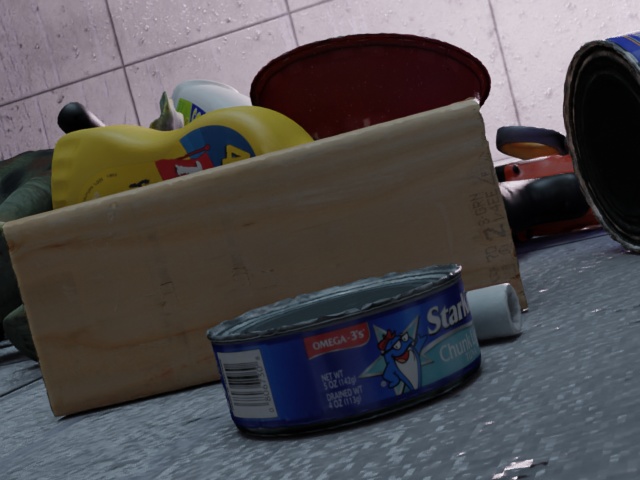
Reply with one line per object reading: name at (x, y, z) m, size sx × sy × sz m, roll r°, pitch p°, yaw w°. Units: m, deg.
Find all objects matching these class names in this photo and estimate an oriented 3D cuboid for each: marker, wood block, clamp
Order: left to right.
clamp at (-0.135, -0.041, 0.877) m, size 0.036 × 0.210 × 0.164 m, roll -48°, pitch 4°, yaw -3°
wood block at (-0.020, 0.006, 0.481) m, size 0.206 × 0.090 × 0.090 m, roll -14°, pitch 4°, yaw 9°
marker at (0.016, 0.037, 0.406) m, size 0.121 × 0.020 × 0.020 m, roll -13°, pitch 4°, yaw 25°

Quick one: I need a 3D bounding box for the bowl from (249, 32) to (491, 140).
bowl at (0.034, -0.074, 0.705) m, size 0.162 × 0.055 × 0.162 m, roll -1°, pitch -19°, yaw -1°

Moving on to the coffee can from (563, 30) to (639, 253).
coffee can at (0.203, -0.061, 0.508) m, size 0.140 × 0.103 × 0.103 m, roll -15°, pitch 3°, yaw -9°

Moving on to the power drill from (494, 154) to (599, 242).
power drill at (0.072, -0.012, 0.645) m, size 0.185 × 0.057 × 0.187 m, roll -11°, pitch 5°, yaw 44°

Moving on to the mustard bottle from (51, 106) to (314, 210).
mustard bottle at (-0.053, -0.022, 0.574) m, size 0.192 × 0.096 × 0.058 m, roll -5°, pitch 7°, yaw 27°

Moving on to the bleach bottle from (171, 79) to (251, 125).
bleach bottle at (-0.069, -0.077, 0.867) m, size 0.068 × 0.102 × 0.251 m, roll 5°, pitch 7°, yaw -20°

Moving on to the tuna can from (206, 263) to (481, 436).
tuna can at (0.008, 0.035, 0.349) m, size 0.086 × 0.034 × 0.086 m, roll -15°, pitch 2°, yaw 0°

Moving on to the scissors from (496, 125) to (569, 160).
scissors at (0.174, -0.055, 0.736) m, size 0.096 × 0.016 × 0.201 m, roll 4°, pitch -7°, yaw 14°

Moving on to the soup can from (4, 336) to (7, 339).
soup can at (-0.322, 0.046, 1.007) m, size 0.068 × 0.102 × 0.068 m, roll -15°, pitch 2°, yaw 0°
